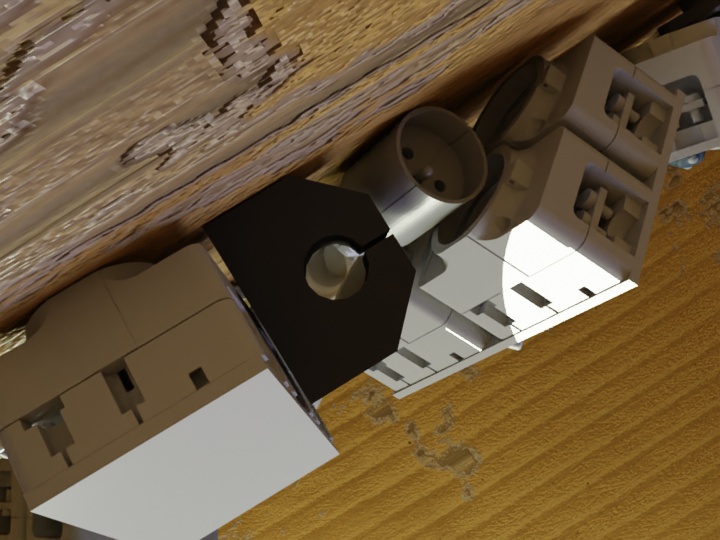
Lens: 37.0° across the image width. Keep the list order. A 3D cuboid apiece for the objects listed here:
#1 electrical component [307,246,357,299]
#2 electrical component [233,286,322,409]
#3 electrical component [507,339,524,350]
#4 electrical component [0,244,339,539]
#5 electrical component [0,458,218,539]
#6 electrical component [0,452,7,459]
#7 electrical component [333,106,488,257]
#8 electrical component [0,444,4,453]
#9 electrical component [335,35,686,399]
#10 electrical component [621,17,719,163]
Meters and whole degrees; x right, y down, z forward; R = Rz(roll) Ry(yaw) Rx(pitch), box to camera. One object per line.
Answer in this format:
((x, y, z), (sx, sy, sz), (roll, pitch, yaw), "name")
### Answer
((-0.014, -0.006, 0.619), (0.045, 0.045, 0.055), (-33, 177, 24), "electrical component")
((-0.068, 0.057, 0.653), (0.099, 0.099, 0.064), (-31, 171, -15), "electrical component")
((0.089, -0.020, 0.672), (0.108, 0.056, 0.108), (-54, 156, -71), "electrical component")
((-0.072, 0.055, 0.422), (0.089, 0.061, 0.150), (-31, 159, -4), "electrical component")
((-0.158, 0.134, 0.592), (0.150, 0.061, 0.089), (-10, 168, 43), "electrical component")
((-0.204, 0.120, 0.693), (0.077, 0.043, 0.079), (-54, 148, -10), "electrical component")
((0.015, -0.033, 0.466), (0.043, 0.043, 0.081), (-30, 177, -35), "electrical component")
((-0.139, 0.065, 0.512), (0.079, 0.043, 0.077), (-32, 177, 12), "electrical component")
((0.057, -0.020, 0.512), (0.186, 0.060, 0.105), (-36, -153, 55), "electrical component")
((0.170, -0.097, 0.615), (0.105, 0.060, 0.186), (-18, -176, 29), "electrical component")
